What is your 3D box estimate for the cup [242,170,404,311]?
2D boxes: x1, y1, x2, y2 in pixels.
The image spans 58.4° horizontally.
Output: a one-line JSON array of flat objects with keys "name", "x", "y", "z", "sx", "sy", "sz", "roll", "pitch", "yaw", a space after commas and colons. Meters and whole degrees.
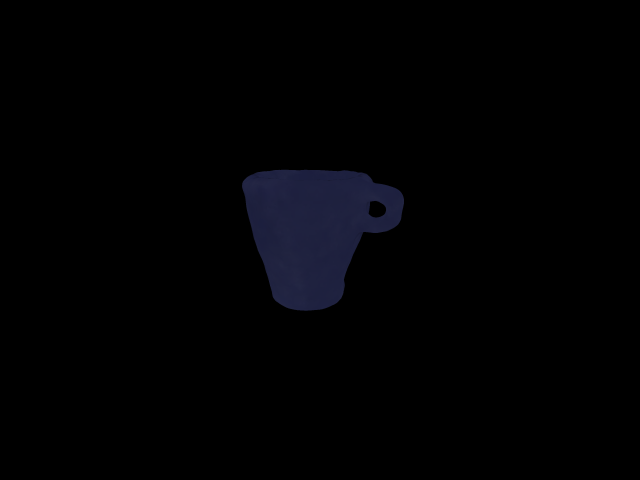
[{"name": "cup", "x": 0.004, "y": 0.001, "z": 0.400, "sx": 0.117, "sy": 0.095, "sz": 0.092, "roll": 7, "pitch": 15, "yaw": 31}]
